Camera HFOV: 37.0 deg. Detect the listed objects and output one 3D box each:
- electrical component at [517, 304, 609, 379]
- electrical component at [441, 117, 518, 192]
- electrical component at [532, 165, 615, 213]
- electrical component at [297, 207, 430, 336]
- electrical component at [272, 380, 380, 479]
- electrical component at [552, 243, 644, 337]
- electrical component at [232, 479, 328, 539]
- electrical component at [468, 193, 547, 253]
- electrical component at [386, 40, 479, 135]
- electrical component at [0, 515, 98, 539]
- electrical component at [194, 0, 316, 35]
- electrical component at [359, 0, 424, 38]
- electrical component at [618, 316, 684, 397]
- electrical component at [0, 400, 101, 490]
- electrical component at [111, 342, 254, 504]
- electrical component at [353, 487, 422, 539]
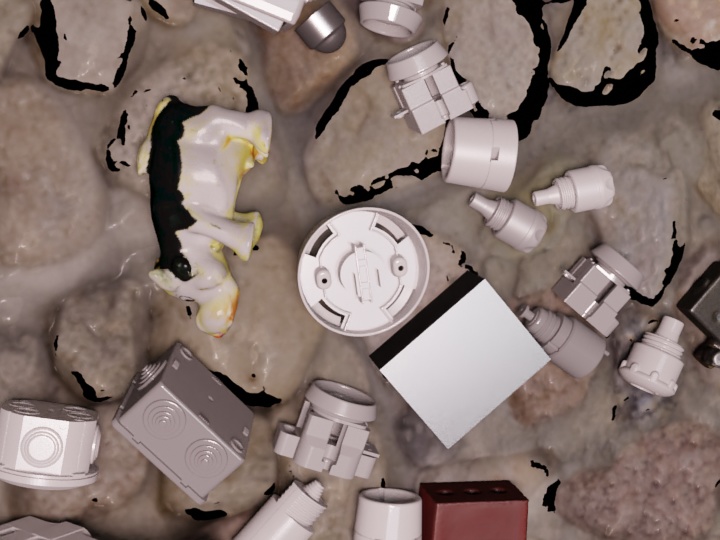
[{"bbox_3d":[0.159,0.053,0.854,0.078,0.040,0.040,35,91,-13],"label":"electrical component"},{"bbox_3d":[0.090,-0.089,0.817,0.047,0.055,0.055,6,97,-7],"label":"electrical component"},{"bbox_3d":[0.166,-0.061,0.844,0.061,0.035,0.035,-11,99,-5],"label":"electrical component"},{"bbox_3d":[0.000,0.000,0.807,0.099,0.064,0.099,-1,98,-10],"label":"electrical component"},{"bbox_3d":[-0.021,0.120,0.824,0.078,0.058,0.057,18,97,-12],"label":"electrical component"},{"bbox_3d":[0.191,0.012,0.853,0.066,0.048,0.055,39,97,-13],"label":"electrical component"},{"bbox_3d":[-0.058,0.196,0.834,0.043,0.043,0.081,42,88,-13],"label":"electrical component"},{"bbox_3d":[0.113,-0.041,0.837,0.061,0.035,0.035,29,92,-10],"label":"electrical component"},{"bbox_3d":[0.050,-0.138,0.807,0.066,0.048,0.055,-28,109,-5],"label":"electrical component"},{"bbox_3d":[-0.192,0.249,0.759,0.186,0.060,0.105,8,98,32],"label":"electrical component"},{"bbox_3d":[-0.073,-0.205,0.767,0.096,0.062,0.061,20,94,-12],"label":"electrical component"},{"bbox_3d":[0.026,-0.205,0.794,0.066,0.048,0.055,13,88,-12],"label":"electrical component"},{"bbox_3d":[0.242,0.068,0.870,0.048,0.048,0.062,26,86,-12],"label":"electrical component"},{"bbox_3d":[-0.227,0.126,0.777,0.080,0.080,0.051,10,91,-11],"label":"electrical component"},{"bbox_3d":[-0.125,0.108,0.783,0.048,0.099,0.099,-42,103,11],"label":"electrical component"},{"bbox_3d":[0.022,0.200,0.844,0.055,0.055,0.047,3,93,-10],"label":"electrical component"}]
